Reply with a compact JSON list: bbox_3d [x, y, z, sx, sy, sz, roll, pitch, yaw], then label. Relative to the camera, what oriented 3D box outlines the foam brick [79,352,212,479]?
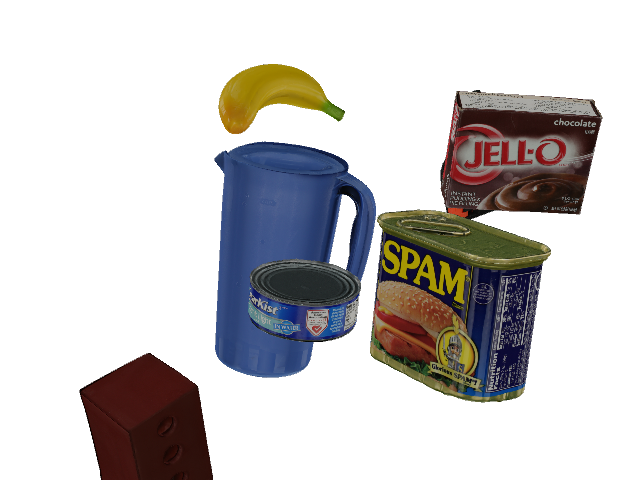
[{"bbox_3d":[-0.104,0.118,0.645,0.052,0.078,0.051,-30,39,-33],"label":"foam brick"}]

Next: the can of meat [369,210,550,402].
[{"bbox_3d":[0.074,0.035,0.601,0.057,0.084,0.102,-6,19,-37],"label":"can of meat"}]

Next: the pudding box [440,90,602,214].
[{"bbox_3d":[0.158,-0.070,0.849,0.113,0.090,0.039,2,35,-3],"label":"pudding box"}]

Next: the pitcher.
[{"bbox_3d":[-0.040,0.023,1.153,0.144,0.243,0.149,0,19,-23],"label":"pitcher"}]

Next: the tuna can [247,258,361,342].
[{"bbox_3d":[-0.013,0.045,0.820,0.086,0.034,0.086,5,20,-2],"label":"tuna can"}]

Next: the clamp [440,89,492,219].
[{"bbox_3d":[0.166,-0.088,1.087,0.120,0.039,0.171,29,55,29],"label":"clamp"}]

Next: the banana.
[{"bbox_3d":[-0.044,-0.132,0.970,0.070,0.037,0.197,36,26,19],"label":"banana"}]
